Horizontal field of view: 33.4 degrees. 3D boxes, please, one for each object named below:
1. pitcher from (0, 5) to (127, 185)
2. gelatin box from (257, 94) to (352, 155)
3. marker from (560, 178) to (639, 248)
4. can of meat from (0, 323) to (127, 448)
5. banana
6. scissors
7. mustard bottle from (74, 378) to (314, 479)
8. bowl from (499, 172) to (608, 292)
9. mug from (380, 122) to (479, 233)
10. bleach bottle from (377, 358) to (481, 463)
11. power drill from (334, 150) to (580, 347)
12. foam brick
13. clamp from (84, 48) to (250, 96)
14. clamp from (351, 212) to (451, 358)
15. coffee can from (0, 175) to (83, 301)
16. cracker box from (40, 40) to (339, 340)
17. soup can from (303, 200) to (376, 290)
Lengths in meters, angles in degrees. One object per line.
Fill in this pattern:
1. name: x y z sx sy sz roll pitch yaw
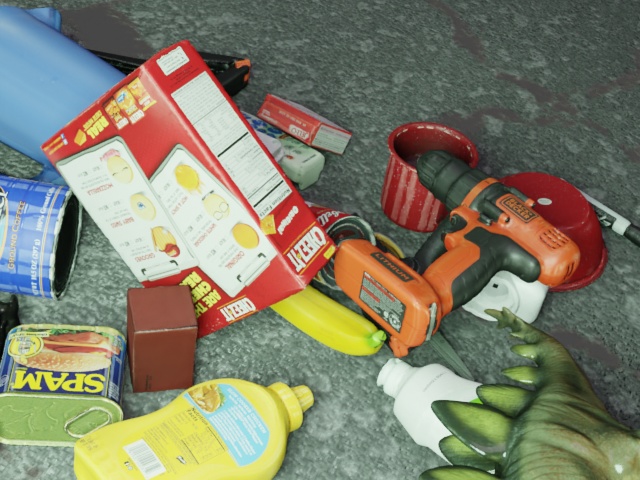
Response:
1. pitcher: -0.249 -0.116 1.044 0.243 0.149 0.144 31 33 26
2. gelatin box: -0.016 -0.124 1.150 0.073 0.030 0.089 31 11 23
3. marker: 0.304 -0.028 1.148 0.121 0.020 0.020 37 47 27
4. can of meat: -0.204 0.114 0.845 0.102 0.057 0.084 4 39 -8
5. banana: -0.011 0.053 0.949 0.198 0.069 0.037 29 57 30
6. scissors: 0.064 0.063 0.993 0.096 0.016 0.202 -5 43 -16
7. mustard bottle: -0.084 0.157 0.819 0.191 0.058 0.096 -23 51 -32
8. bowl: 0.223 -0.021 1.095 0.162 0.055 0.162 6 41 -5
9. mug: 0.114 -0.055 1.089 0.093 0.081 0.117 -15 47 -27
10. bleach bottle: 0.159 0.165 0.860 0.251 0.068 0.102 30 33 26
11. power drill: 0.105 0.001 0.928 0.187 0.057 0.185 -28 52 -30
12. foam brick: -0.132 0.081 0.881 0.053 0.078 0.051 -3 44 -15
13. clamp: -0.182 -0.185 1.210 0.209 0.036 0.165 -17 47 -30
14. clamp: 0.087 0.029 0.979 0.120 0.039 0.171 -15 47 12
15. coffee can: -0.288 -0.007 0.931 0.140 0.103 0.102 9 40 -2
16. cracker box: -0.109 -0.036 0.884 0.213 0.164 0.072 54 44 -10
17. soup can: -0.006 0.001 0.984 0.068 0.068 0.102 -22 26 -33
